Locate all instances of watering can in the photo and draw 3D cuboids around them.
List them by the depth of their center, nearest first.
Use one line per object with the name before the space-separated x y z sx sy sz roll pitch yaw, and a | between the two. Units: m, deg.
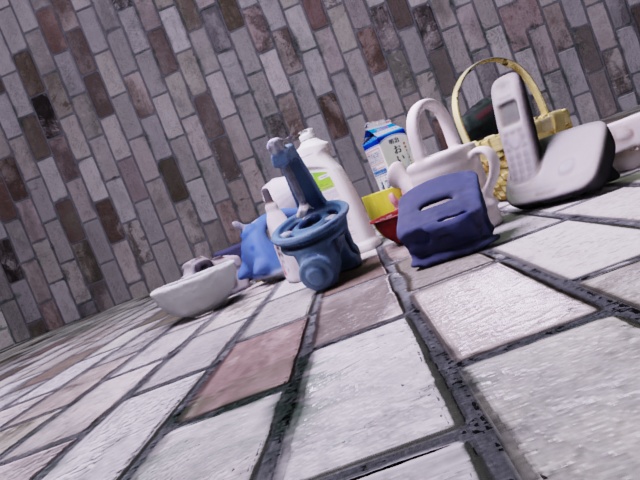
watering can | 0.165 -0.097 0.791 0.172 0.194 0.101 -19 4 31

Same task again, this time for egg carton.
egg carton | 0.432 -0.136 0.817 0.150 0.069 0.107 -20 4 25

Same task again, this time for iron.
iron | -0.058 -0.007 1.186 0.259 0.141 0.118 -23 4 -33

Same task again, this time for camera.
camera | -0.249 0.085 1.241 0.143 0.101 0.136 -24 4 -35

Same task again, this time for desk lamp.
desk lamp | -0.011 -0.074 1.337 0.203 0.213 0.118 -20 4 21

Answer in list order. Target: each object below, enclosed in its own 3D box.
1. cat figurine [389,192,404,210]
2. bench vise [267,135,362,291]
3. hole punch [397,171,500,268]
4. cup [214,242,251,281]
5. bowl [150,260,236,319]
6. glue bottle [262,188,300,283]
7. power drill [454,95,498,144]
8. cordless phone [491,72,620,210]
cat figurine | 0.176 -0.079 1.079 0.128 0.118 0.067 -24 5 -39
bench vise | -0.022 -0.043 0.851 0.121 0.220 0.207 -21 3 -2
hole punch | 0.146 -0.028 0.672 0.108 0.091 0.101 -20 4 21
cup | -0.188 0.055 1.398 0.118 0.095 0.091 -23 4 -28
bowl | -0.224 0.100 1.067 0.167 0.075 0.167 -21 3 2
glue bottle | -0.067 -0.010 1.006 0.037 0.173 0.078 -22 4 -19
power drill | 0.411 -0.235 1.350 0.230 0.208 0.075 -23 4 -33
cordless phone | 0.296 -0.141 0.752 0.094 0.185 0.147 -24 4 -34
